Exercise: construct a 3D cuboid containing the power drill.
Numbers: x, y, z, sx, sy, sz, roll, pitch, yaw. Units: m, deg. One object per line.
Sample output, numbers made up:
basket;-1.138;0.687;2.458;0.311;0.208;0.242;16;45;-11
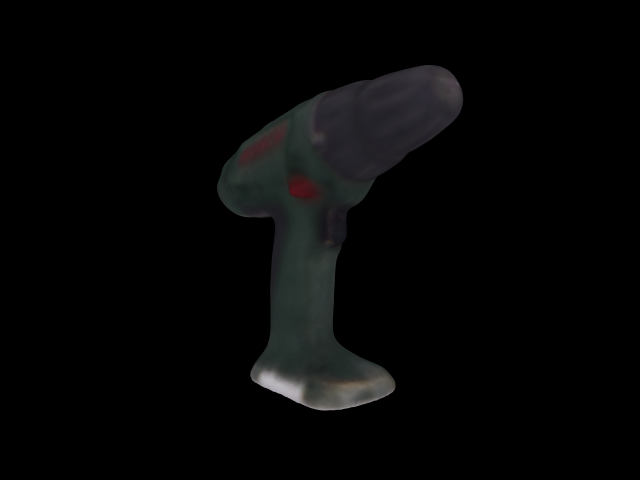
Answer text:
power drill;0.004;0.001;0.400;0.076;0.208;0.228;-4;6;-39
